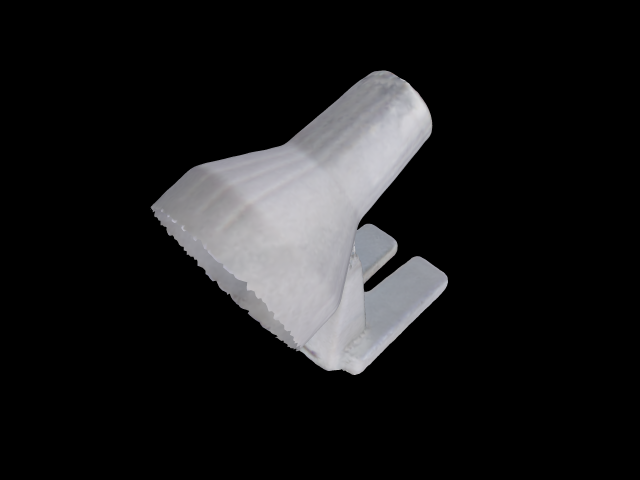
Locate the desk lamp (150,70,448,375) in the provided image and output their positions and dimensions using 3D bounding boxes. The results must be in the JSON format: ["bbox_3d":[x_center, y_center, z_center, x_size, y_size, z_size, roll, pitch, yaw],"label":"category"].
[{"bbox_3d":[0.004,0.001,0.400,0.117,0.214,0.204,36,58,27],"label":"desk lamp"}]
